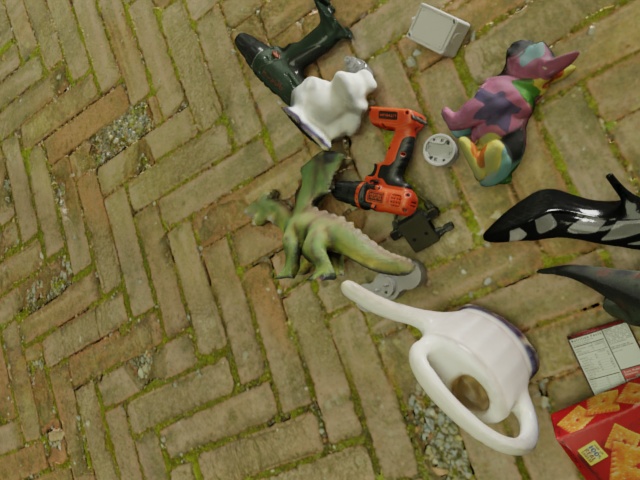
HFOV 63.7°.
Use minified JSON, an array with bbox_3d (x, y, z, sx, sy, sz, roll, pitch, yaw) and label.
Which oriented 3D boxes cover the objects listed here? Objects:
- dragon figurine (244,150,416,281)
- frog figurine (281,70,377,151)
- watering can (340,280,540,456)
[{"bbox_3d":[0.003,-0.047,0.938,0.408,0.244,0.122,-6,-8,42],"label":"dragon figurine"},{"bbox_3d":[0.025,-0.255,0.952,0.138,0.159,0.122,44,0,12],"label":"frog figurine"},{"bbox_3d":[0.204,0.161,0.798,0.352,0.102,0.226,46,37,21],"label":"watering can"}]
